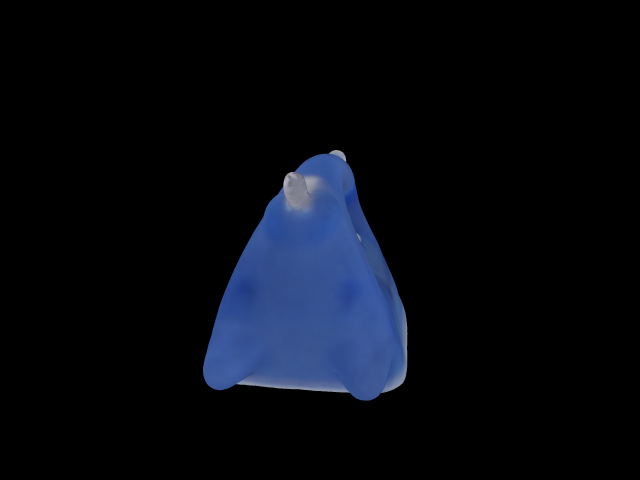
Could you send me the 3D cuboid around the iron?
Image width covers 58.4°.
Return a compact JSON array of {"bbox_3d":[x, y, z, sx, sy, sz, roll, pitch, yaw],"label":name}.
[{"bbox_3d":[0.004,0.001,0.400,0.118,0.141,0.258,2,18,8],"label":"iron"}]
